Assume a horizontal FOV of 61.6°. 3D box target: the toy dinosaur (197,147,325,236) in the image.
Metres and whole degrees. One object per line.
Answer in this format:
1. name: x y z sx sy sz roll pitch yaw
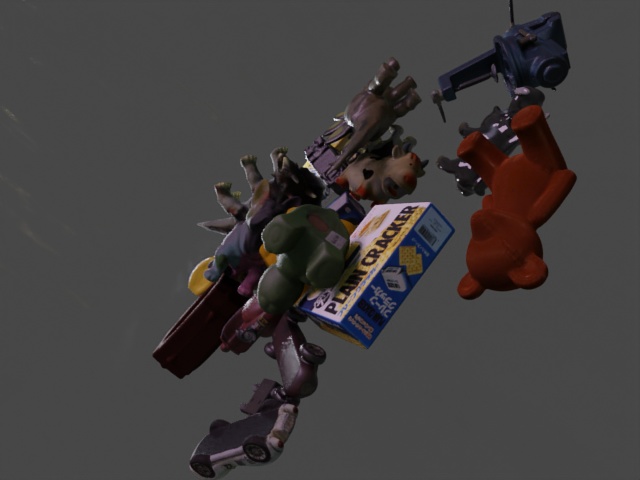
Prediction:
1. toy dinosaur: -0.132 -0.066 1.181 0.131 0.192 0.405 -9 -23 -43

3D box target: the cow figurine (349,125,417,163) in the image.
1. cow figurine: 0.119 -0.172 1.144 0.167 0.068 0.098 -18 38 52

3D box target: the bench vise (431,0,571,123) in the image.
1. bench vise: 0.300 -0.298 0.909 0.241 0.128 0.224 -21 45 14

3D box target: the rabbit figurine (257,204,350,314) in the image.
1. rabbit figurine: -0.042 0.029 0.803 0.170 0.121 0.159 -54 8 29

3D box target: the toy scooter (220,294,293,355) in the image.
1. toy scooter: -0.122 0.150 0.962 0.135 0.075 0.184 -45 7 -18

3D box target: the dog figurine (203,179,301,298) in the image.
1. dog figurine: -0.123 -0.008 1.043 0.219 0.108 0.191 -59 6 8

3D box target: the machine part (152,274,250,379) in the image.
1. machine part: -0.237 0.173 1.107 0.201 0.087 0.201 -46 7 7

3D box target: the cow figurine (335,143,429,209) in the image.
1. cow figurine: 0.120 -0.121 1.006 0.127 0.085 0.195 -55 26 0

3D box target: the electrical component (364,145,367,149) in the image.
1. electrical component: 0.088 -0.193 1.277 0.078 0.045 0.102 -42 19 6

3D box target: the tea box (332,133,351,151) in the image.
1. tea box: 0.079 -0.256 1.385 0.169 0.068 0.098 -48 20 -9

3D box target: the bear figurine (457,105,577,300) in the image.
1. bear figurine: 0.205 -0.036 0.605 0.120 0.132 0.196 -20 26 54

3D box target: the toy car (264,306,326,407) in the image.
1. toy car: -0.038 0.168 0.801 0.089 0.053 0.202 -64 16 8

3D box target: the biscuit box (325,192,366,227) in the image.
1. biscuit box: -0.002 -0.003 1.056 0.202 0.062 0.059 -40 20 18

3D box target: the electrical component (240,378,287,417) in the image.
1. electrical component: -0.085 0.240 0.801 0.094 0.021 0.063 -12 39 56

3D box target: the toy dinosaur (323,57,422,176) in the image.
1. toy dinosaur: 0.100 -0.249 1.077 0.198 0.105 0.471 -43 8 26

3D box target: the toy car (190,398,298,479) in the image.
1. toy car: -0.105 0.274 0.728 0.202 0.056 0.073 -30 18 34

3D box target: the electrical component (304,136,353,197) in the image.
1. electrical component: 0.036 -0.149 1.164 0.058 0.134 0.115 -38 63 14

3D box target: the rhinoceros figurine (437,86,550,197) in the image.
1. rhinoceros figurine: 0.259 -0.149 0.794 0.190 0.073 0.112 -51 18 -12

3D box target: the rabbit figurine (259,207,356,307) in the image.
1. rabbit figurine: -0.011 0.016 0.945 0.173 0.162 0.122 -29 7 -6
